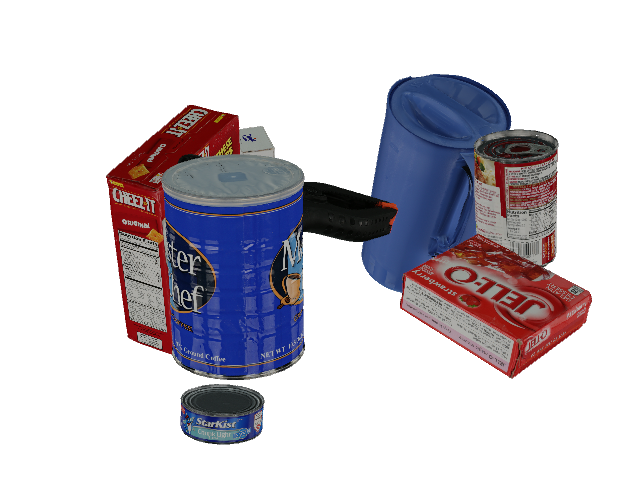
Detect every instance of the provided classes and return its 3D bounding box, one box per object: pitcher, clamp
[{"bbox_3d":[0.121,-0.049,1.188,0.145,0.243,0.149,23,44,12],"label":"pitcher"},{"bbox_3d":[-0.013,-0.026,0.975,0.209,0.036,0.165,9,21,-27],"label":"clamp"}]

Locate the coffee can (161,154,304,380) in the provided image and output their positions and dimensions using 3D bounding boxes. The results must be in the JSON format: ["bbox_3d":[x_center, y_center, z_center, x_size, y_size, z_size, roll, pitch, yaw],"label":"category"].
[{"bbox_3d":[-0.063,0.017,0.791,0.103,0.140,0.103,0,21,0],"label":"coffee can"}]

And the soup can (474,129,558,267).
[{"bbox_3d":[0.163,-0.033,0.886,0.068,0.102,0.068,-5,25,2],"label":"soup can"}]

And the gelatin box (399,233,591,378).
[{"bbox_3d":[0.104,0.036,0.640,0.073,0.030,0.089,-26,43,-38],"label":"gelatin box"}]

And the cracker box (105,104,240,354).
[{"bbox_3d":[-0.150,-0.013,1.142,0.072,0.214,0.164,15,38,20],"label":"cracker box"}]

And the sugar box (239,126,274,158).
[{"bbox_3d":[-0.078,-0.044,1.325,0.048,0.176,0.093,-10,24,-9],"label":"sugar box"}]

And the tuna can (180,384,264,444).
[{"bbox_3d":[-0.101,0.178,1.096,0.086,0.034,0.086,3,12,-1],"label":"tuna can"}]
